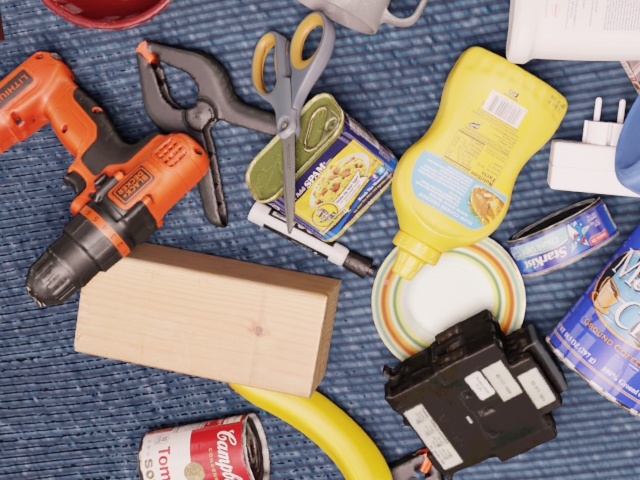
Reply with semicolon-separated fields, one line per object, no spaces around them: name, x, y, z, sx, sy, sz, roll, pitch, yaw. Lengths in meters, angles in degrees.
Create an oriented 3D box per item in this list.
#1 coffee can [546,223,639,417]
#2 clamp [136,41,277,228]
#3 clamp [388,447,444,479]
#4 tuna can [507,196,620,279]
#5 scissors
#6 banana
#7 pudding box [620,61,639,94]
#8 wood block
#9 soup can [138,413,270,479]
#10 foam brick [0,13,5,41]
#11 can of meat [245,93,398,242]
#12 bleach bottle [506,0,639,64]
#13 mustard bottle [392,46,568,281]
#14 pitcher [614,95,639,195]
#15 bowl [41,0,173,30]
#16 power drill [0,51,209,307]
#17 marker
coffee can;0.265;0.057;0.854;0.103;0.102;0.140;37;103;2
clamp;-0.102;-0.097;0.924;0.171;0.039;0.120;41;97;5
clamp;0.045;0.275;0.957;0.164;0.036;0.210;20;99;7
tuna can;0.196;-0.003;0.865;0.086;0.086;0.034;-26;92;12
scissors;-0.013;-0.106;0.849;0.096;0.016;0.202;-39;47;26
banana;0.003;0.174;0.931;0.198;0.069;0.037;47;133;20
pudding box;0.290;-0.170;0.848;0.113;0.039;0.090;-30;92;12
wood block;-0.095;0.065;0.921;0.206;0.090;0.091;11;99;8
soup can;-0.103;0.196;0.954;0.102;0.068;0.068;-12;97;12
foam brick;-0.316;-0.209;0.934;0.051;0.053;0.078;-6;98;10
can of meat;0.004;-0.057;0.885;0.102;0.057;0.083;-45;130;13
bleach bottle;0.271;-0.175;0.799;0.251;0.068;0.102;5;97;6
mustard bottle;0.114;-0.053;0.869;0.096;0.058;0.191;30;92;-7
pitcher;0.352;-0.050;0.796;0.242;0.149;0.145;24;110;-6
bowl;-0.173;-0.258;0.902;0.162;0.055;0.162;1;99;9
power drill;-0.213;-0.057;0.891;0.188;0.057;0.184;41;74;18
marker;-0.006;0.001;0.933;0.121;0.020;0.020;28;102;4
